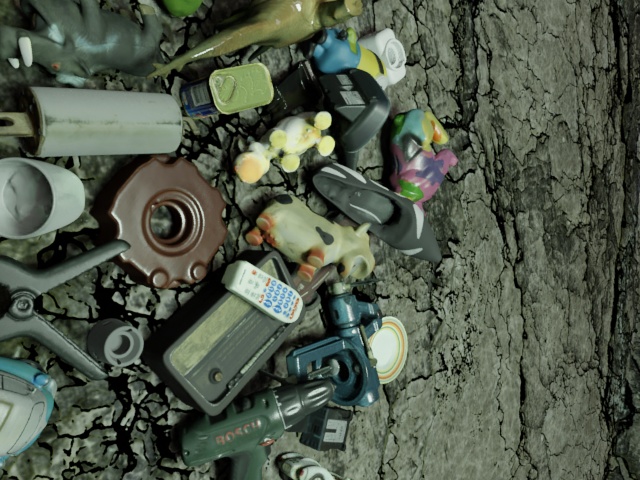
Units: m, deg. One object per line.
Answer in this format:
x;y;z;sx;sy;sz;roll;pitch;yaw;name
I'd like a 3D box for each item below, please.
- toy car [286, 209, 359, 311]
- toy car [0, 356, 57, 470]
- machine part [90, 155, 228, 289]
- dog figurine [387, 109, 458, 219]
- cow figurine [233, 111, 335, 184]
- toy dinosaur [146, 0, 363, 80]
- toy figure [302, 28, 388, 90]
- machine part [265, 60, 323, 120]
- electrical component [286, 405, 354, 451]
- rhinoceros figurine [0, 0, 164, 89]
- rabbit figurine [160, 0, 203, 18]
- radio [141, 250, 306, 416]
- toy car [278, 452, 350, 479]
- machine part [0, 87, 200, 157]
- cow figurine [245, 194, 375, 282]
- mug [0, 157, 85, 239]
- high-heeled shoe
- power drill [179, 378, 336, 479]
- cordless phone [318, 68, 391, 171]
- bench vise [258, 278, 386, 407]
0.006;0.034;0.917;0.202;0.053;0.089;-50;127;-32;toy car
-0.345;0.169;0.549;0.161;0.103;0.109;41;64;-40;toy car
-0.204;-0.024;0.707;0.179;0.056;0.179;-1;92;-44;machine part
0.162;-0.116;1.024;0.219;0.109;0.191;-55;127;-24;dog figurine
-0.067;-0.144;0.819;0.167;0.098;0.068;-28;120;-21;cow figurine
-0.039;-0.320;0.745;0.471;0.199;0.105;-44;112;-45;toy dinosaur
0.048;-0.305;0.917;0.180;0.082;0.089;22;72;-41;toy figure
-0.040;-0.237;0.860;0.139;0.039;0.084;-45;126;-47;machine part
-0.001;0.320;0.927;0.119;0.048;0.075;29;71;-43;electrical component
-0.275;-0.231;0.622;0.190;0.073;0.112;-12;111;-45;rhinoceros figurine
-0.166;-0.374;0.674;0.121;0.170;0.159;0;51;-46;rabbit figurine
-0.128;0.128;0.774;0.229;0.073;0.131;-45;120;-33;radio
0.006;0.415;0.919;0.201;0.074;0.056;46;65;-36;toy car
-0.255;-0.139;0.637;0.243;0.079;0.079;-12;101;-43;machine part
-0.002;-0.003;0.840;0.195;0.085;0.127;32;51;-1;cow figurine
-0.311;-0.043;0.578;0.107;0.110;0.080;-55;137;-85;mug
0.095;-0.045;0.901;0.086;0.249;0.145;-57;160;17;high-heeled shoe
-0.079;0.315;0.783;0.232;0.086;0.207;-10;114;-16;power drill
0.054;-0.170;0.878;0.089;0.147;0.184;-11;133;-9;cordless phone
0.023;0.183;0.897;0.240;0.129;0.223;-9;96;-48;bench vise
